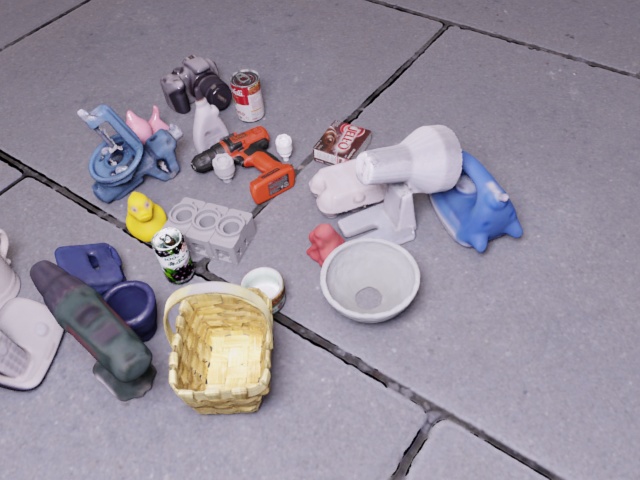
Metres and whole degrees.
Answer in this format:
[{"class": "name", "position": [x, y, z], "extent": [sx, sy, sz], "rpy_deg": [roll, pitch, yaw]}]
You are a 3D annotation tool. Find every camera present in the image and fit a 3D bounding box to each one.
[{"class": "camera", "position": [-0.284, -0.364, 1.352], "extent": [0.143, 0.101, 0.136], "rpy_deg": [-35, 56, -22]}]

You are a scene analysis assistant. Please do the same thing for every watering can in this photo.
[{"class": "watering can", "position": [-0.609, 0.043, 0.979], "extent": [0.101, 0.194, 0.173], "rpy_deg": [0, 51, 4]}]

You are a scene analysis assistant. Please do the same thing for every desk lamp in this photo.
[{"class": "desk lamp", "position": [0.139, -0.091, 1.024], "extent": [0.203, 0.214, 0.117], "rpy_deg": [-22, 52, -14]}]

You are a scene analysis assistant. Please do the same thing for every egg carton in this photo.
[{"class": "egg carton", "position": [0.059, -0.103, 1.133], "extent": [0.150, 0.069, 0.107], "rpy_deg": [-18, 52, -10]}]

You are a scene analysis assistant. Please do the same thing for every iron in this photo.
[{"class": "iron", "position": [0.273, -0.106, 1.074], "extent": [0.119, 0.141, 0.257], "rpy_deg": [-20, 52, -12]}]

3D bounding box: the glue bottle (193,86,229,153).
[{"class": "glue bottle", "position": [-0.238, -0.250, 1.208], "extent": [0.078, 0.173, 0.037], "rpy_deg": [-30, 54, -19]}]

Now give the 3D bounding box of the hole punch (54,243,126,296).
[{"class": "hole punch", "position": [-0.407, 0.051, 1.025], "extent": [0.101, 0.091, 0.108], "rpy_deg": [-26, 53, -17]}]

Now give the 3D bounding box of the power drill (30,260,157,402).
[{"class": "power drill", "position": [-0.330, 0.149, 0.863], "extent": [0.229, 0.209, 0.076], "rpy_deg": [31, 59, 26]}]

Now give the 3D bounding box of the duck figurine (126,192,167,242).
[{"class": "duck figurine", "position": [-0.347, -0.058, 1.114], "extent": [0.077, 0.086, 0.104], "rpy_deg": [-24, 53, -15]}]

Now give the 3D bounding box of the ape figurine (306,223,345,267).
[{"class": "ape figurine", "position": [0.009, 0.004, 1.034], "extent": [0.076, 0.092, 0.078], "rpy_deg": [-3, 50, 2]}]

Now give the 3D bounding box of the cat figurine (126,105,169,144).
[{"class": "cat figurine", "position": [-0.380, -0.239, 1.244], "extent": [0.067, 0.118, 0.128], "rpy_deg": [16, 53, 17]}]

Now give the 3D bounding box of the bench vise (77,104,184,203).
[{"class": "bench vise", "position": [-0.386, -0.199, 1.146], "extent": [0.121, 0.220, 0.208], "rpy_deg": [28, 58, 24]}]

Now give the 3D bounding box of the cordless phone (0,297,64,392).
[{"class": "cordless phone", "position": [-0.492, 0.139, 0.897], "extent": [0.094, 0.185, 0.147], "rpy_deg": [1, 51, 5]}]

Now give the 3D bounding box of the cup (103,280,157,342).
[{"class": "cup", "position": [-0.317, 0.136, 0.947], "extent": [0.118, 0.095, 0.091], "rpy_deg": [-37, 57, -24]}]

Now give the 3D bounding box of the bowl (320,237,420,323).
[{"class": "bowl", "position": [0.085, 0.080, 0.977], "extent": [0.167, 0.075, 0.167], "rpy_deg": [-2, 50, 3]}]
